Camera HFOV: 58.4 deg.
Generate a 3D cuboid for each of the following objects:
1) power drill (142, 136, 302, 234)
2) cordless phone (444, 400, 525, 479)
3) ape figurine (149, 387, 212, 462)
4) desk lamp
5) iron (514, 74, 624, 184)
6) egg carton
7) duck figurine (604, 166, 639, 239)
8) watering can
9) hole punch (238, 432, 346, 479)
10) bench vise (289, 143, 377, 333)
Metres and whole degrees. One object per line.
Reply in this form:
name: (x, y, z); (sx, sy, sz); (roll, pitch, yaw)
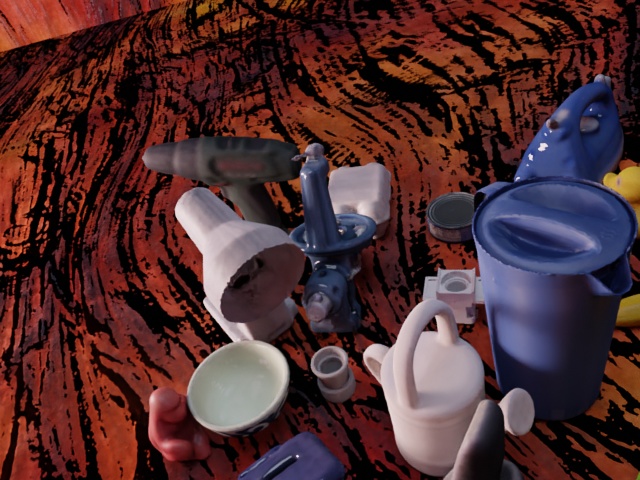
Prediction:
power drill: (-0.131, -0.070, 0.882); (0.229, 0.209, 0.075); (-9, 39, 9)
cordless phone: (0.113, 0.223, 0.464); (0.093, 0.185, 0.148); (10, 46, 29)
ape figurine: (-0.167, 0.206, 0.659); (0.076, 0.092, 0.078); (3, 43, 22)
desk lamp: (-0.104, 0.043, 0.733); (0.118, 0.214, 0.202); (-34, 42, -20)
iron: (0.401, -0.177, 0.876); (0.118, 0.142, 0.259); (22, 52, 38)
egg carton: (0.062, -0.064, 0.918); (0.107, 0.069, 0.150); (-6, 40, 12)
duck figurine: (0.424, -0.056, 0.767); (0.078, 0.086, 0.104); (-35, 42, -22)
watering can: (0.117, 0.138, 0.557); (0.172, 0.194, 0.101); (1, 42, 21)
hole punch: (-0.032, 0.245, 0.564); (0.109, 0.091, 0.100); (-32, 41, -18)
bench vise: (0.018, 0.000, 0.737); (0.121, 0.220, 0.207); (-15, 39, 2)
